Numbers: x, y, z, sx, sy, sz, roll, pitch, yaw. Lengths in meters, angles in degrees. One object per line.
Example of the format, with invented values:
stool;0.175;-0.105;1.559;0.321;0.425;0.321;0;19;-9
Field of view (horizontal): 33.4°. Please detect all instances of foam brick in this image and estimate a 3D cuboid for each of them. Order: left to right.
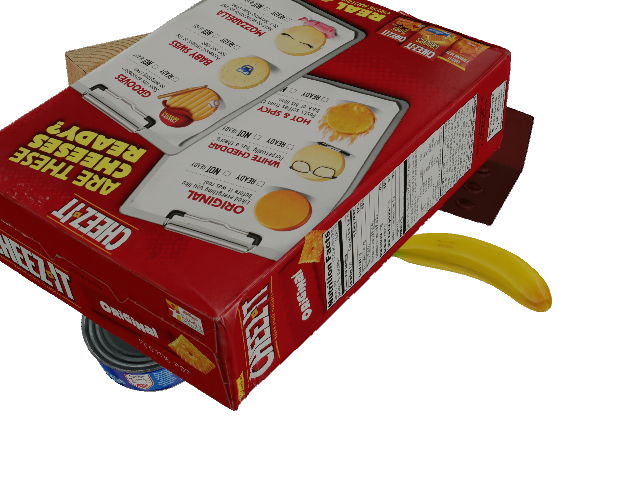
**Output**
foam brick;0.116;-0.057;0.775;0.053;0.051;0.078;18;-31;2

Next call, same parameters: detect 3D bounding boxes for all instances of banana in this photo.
banana;0.148;0.027;1.032;0.198;0.037;0.069;15;43;39

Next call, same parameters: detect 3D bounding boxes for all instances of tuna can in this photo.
tuna can;-0.113;0.056;0.711;0.086;0.086;0.034;0;-33;10

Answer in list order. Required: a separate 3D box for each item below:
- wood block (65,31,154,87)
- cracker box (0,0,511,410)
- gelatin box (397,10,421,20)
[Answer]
wood block;-0.153;-0.061;0.922;0.090;0.206;0.090;-19;37;-28
cracker box;-0.034;-0.040;0.516;0.164;0.072;0.213;27;53;29
gelatin box;0.054;-0.156;0.971;0.089;0.073;0.030;-38;59;-27
